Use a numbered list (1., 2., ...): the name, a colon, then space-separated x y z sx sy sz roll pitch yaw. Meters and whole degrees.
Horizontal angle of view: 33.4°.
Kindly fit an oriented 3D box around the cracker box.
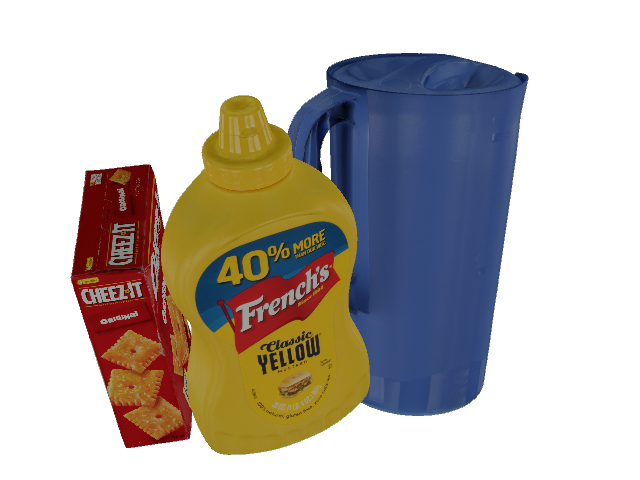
1. cracker box: -0.170 0.061 1.003 0.072 0.214 0.164 -8 38 -2

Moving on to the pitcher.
1. pitcher: 0.059 -0.003 0.742 0.149 0.243 0.145 4 21 9

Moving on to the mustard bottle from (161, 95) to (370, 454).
1. mustard bottle: -0.028 0.016 0.525 0.096 0.191 0.058 -18 38 -16
